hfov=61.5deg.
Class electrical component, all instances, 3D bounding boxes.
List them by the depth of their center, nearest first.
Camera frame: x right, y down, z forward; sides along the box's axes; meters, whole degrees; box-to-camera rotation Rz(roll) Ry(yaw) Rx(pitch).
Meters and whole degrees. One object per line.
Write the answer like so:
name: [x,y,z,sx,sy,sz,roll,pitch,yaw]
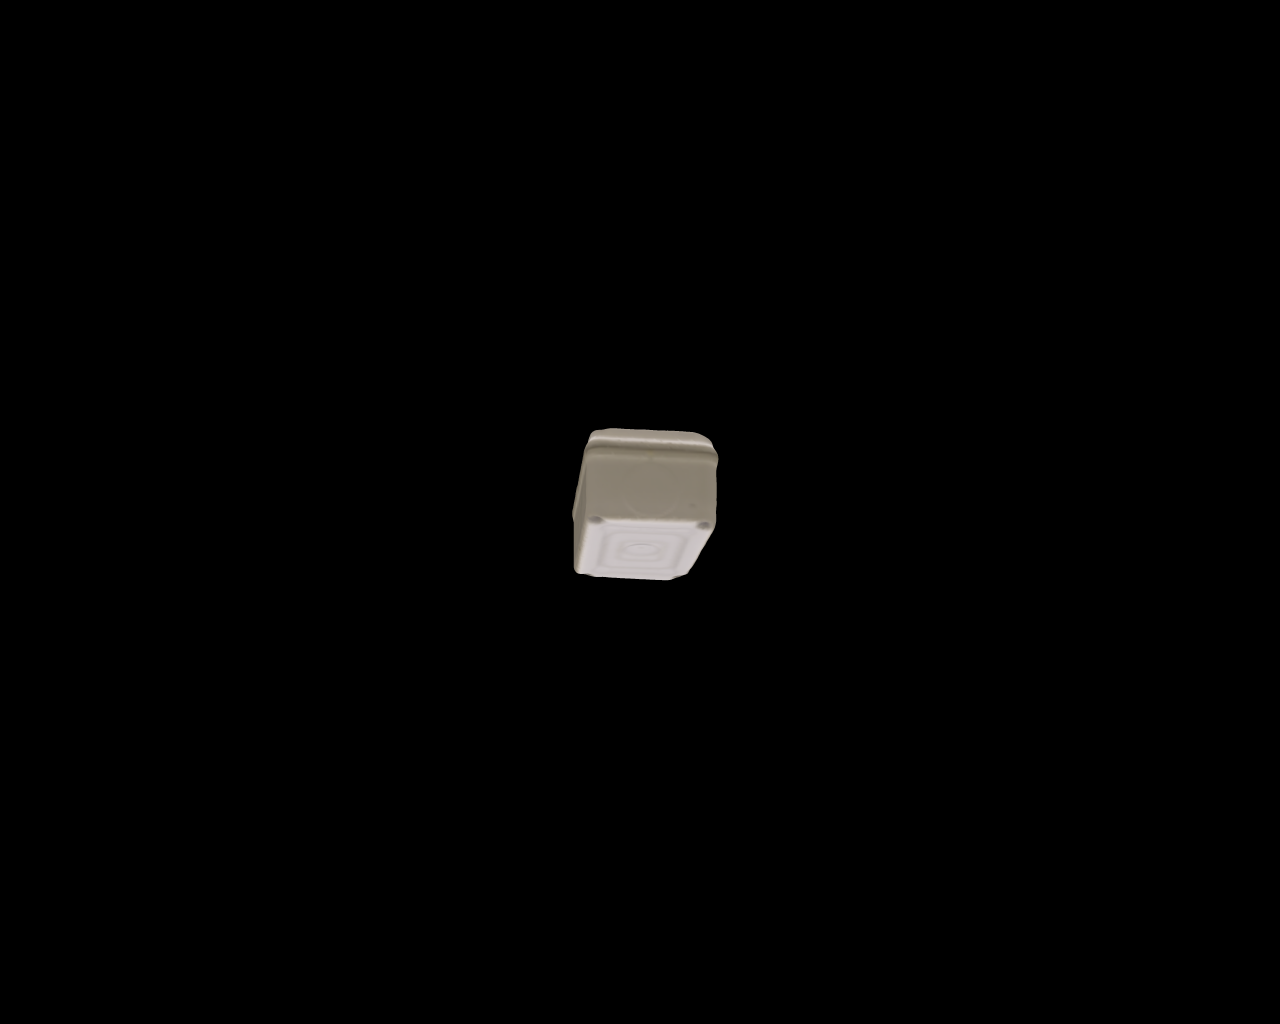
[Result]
electrical component: [0.001,-0.003,0.650,0.078,0.057,0.113,3,-22,-7]
